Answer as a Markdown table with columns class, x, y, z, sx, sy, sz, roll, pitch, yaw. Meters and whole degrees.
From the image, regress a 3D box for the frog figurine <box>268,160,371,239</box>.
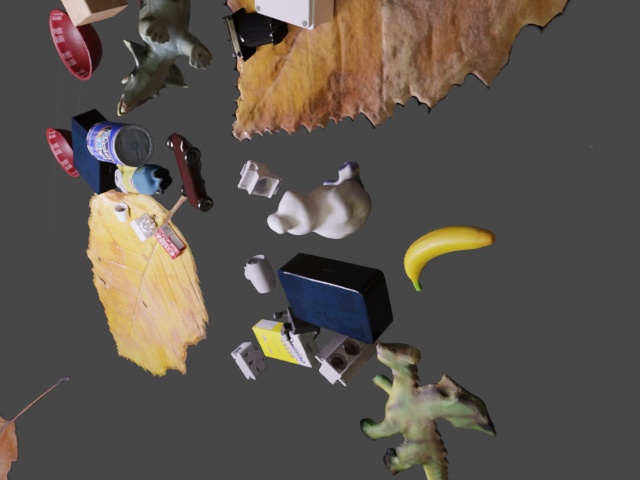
| class | x | y | z | sx | sy | sz | roll | pitch | yaw |
| --- | --- | --- | --- | --- | --- | --- | --- | --- | --- |
| frog figurine | 0.003 | -0.042 | 0.839 | 0.136 | 0.162 | 0.121 | -12 | 112 | 50 |

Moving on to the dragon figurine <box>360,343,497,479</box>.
| class | x | y | z | sx | sy | sz | roll | pitch | yaw |
| --- | --- | --- | --- | --- | --- | --- | --- | --- | --- |
| dragon figurine | 0.221 | 0.362 | 0.987 | 0.410 | 0.124 | 0.239 | 53 | 135 | -2 |
